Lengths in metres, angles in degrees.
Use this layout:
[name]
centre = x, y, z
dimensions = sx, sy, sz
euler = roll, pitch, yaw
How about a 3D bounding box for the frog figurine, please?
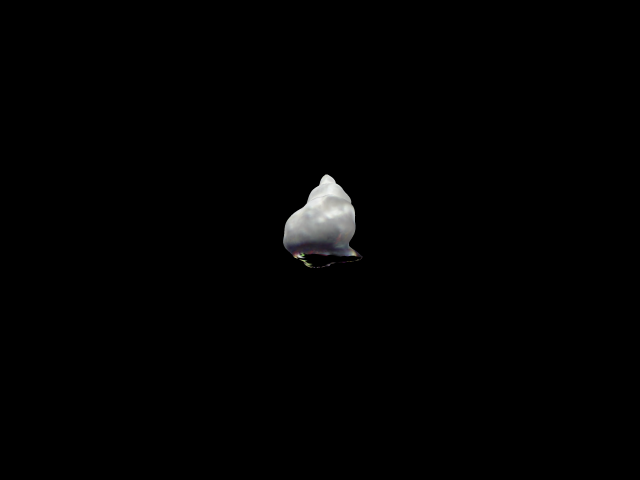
[frog figurine]
centre = 0.003, -0.043, 0.850
dimensions = 0.122, 0.162, 0.135
euler = 10, -22, -27
